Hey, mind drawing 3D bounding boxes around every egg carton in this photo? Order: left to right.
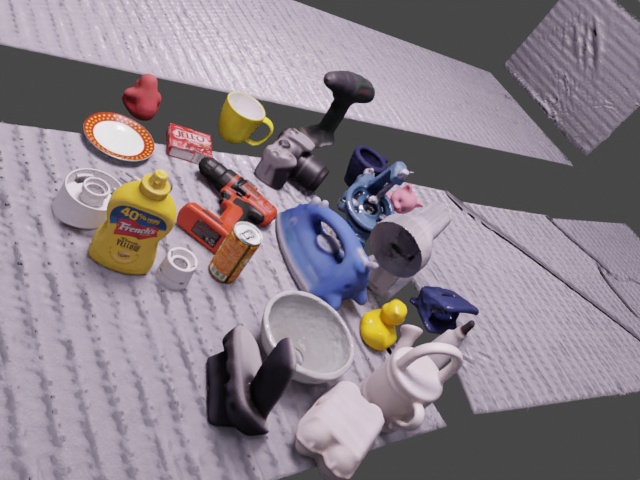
[{"bbox_3d":[0.031,0.283,0.861,0.107,0.069,0.151,43,35,7],"label":"egg carton"}]

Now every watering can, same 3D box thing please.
[{"bbox_3d":[0.147,0.217,0.929,0.101,0.193,0.172,7,46,-37],"label":"watering can"}]

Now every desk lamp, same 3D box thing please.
[{"bbox_3d":[0.165,0.017,1.150,0.118,0.213,0.204,46,36,11],"label":"desk lamp"}]

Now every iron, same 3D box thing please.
[{"bbox_3d":[0.010,0.004,1.088,0.119,0.141,0.258,-7,55,-46],"label":"iron"}]

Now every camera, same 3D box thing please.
[{"bbox_3d":[-0.049,-0.170,1.263,0.137,0.100,0.143,37,35,-2],"label":"camera"}]

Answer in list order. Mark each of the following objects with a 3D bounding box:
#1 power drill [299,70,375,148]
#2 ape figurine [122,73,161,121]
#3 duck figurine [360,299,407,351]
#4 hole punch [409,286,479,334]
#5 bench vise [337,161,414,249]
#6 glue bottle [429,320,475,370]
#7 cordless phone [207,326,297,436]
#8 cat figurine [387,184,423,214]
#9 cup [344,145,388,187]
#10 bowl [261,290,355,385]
[{"bbox_3d":[0.039,-0.332,1.428,0.075,0.208,0.230,48,36,14],"label":"power drill"},{"bbox_3d":[-0.347,-0.291,1.138,0.078,0.092,0.076,8,45,-36],"label":"ape figurine"},{"bbox_3d":[0.127,0.152,1.078,0.077,0.086,0.105,38,35,-1],"label":"duck figurine"},{"bbox_3d":[0.263,0.137,1.211,0.109,0.091,0.101,9,45,-35],"label":"hole punch"},{"bbox_3d":[0.109,-0.109,1.233,0.122,0.219,0.207,14,42,-31],"label":"bench vise"},{"bbox_3d":[0.222,0.196,1.037,0.037,0.173,0.078,40,35,3],"label":"glue bottle"},{"bbox_3d":[-0.080,0.169,0.787,0.094,0.185,0.147,13,42,-31],"label":"cordless phone"},{"bbox_3d":[0.179,-0.103,1.379,0.127,0.117,0.067,47,36,12],"label":"cat figurine"},{"bbox_3d":[0.111,-0.171,1.413,0.118,0.095,0.091,-13,59,-48],"label":"cup"},{"bbox_3d":[-0.032,0.168,0.927,0.168,0.074,0.167,24,38,-20],"label":"bowl"}]
